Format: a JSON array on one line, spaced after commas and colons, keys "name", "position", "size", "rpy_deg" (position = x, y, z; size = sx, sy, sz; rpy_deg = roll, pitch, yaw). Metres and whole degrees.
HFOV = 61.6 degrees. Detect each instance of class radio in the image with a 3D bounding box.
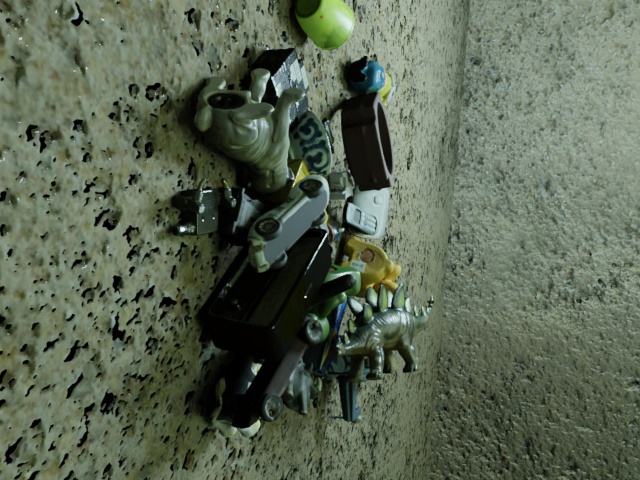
[{"name": "radio", "position": [-0.077, 0.073, 0.838], "size": [0.230, 0.131, 0.073], "rpy_deg": [-60, 146, -46]}]

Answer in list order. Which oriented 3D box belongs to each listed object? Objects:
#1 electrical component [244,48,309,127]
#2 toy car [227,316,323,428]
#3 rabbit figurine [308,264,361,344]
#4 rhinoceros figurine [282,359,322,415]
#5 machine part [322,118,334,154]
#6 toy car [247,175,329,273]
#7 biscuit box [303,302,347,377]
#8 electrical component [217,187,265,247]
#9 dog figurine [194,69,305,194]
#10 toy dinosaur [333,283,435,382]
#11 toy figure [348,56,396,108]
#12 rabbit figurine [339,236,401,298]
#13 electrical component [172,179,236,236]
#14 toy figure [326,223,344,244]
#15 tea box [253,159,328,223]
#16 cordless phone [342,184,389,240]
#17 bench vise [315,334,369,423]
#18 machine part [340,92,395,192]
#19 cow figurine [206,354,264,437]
[{"name": "electrical component", "position": [-0.066, -0.249, 0.896], "size": [0.134, 0.058, 0.114], "rpy_deg": [-63, 151, -43]}, {"name": "toy car", "position": [-0.062, 0.195, 0.798], "size": [0.053, 0.089, 0.202], "rpy_deg": [52, 45, -24]}, {"name": "rabbit figurine", "position": [-0.004, 0.135, 1.053], "size": [0.159, 0.121, 0.170], "rpy_deg": [-18, 119, -61]}, {"name": "rhinoceros figurine", "position": [-0.055, 0.273, 1.026], "size": [0.190, 0.073, 0.112], "rpy_deg": [60, 31, -52]}, {"name": "machine part", "position": [0.002, -0.179, 1.106], "size": [0.084, 0.039, 0.139], "rpy_deg": [73, 28, -58]}, {"name": "toy car", "position": [-0.048, -0.029, 0.838], "size": [0.202, 0.056, 0.073], "rpy_deg": [-47, 145, -37]}, {"name": "biscuit box", "position": [0.006, 0.187, 1.157], "size": [0.059, 0.063, 0.202], "rpy_deg": [63, 38, -54]}, {"name": "electrical component", "position": [-0.119, -0.027, 0.829], "size": [0.119, 0.048, 0.075], "rpy_deg": [46, 53, -59]}, {"name": "dog figurine", "position": [-0.109, -0.130, 0.785], "size": [0.172, 0.121, 0.190], "rpy_deg": [-19, 137, -30]}, {"name": "toy dinosaur", "position": [0.157, 0.196, 1.188], "size": [0.471, 0.105, 0.198], "rpy_deg": [5, 76, -56]}, {"name": "toy figure", "position": [0.123, -0.387, 1.301], "size": [0.180, 0.089, 0.082], "rpy_deg": [3, 120, -58]}, {"name": "rabbit figurine", "position": [0.122, 0.085, 1.339], "size": [0.173, 0.162, 0.122], "rpy_deg": [95, 1, -53]}, {"name": "electrical component", "position": [-0.157, -0.044, 0.731], "size": [0.102, 0.045, 0.078], "rpy_deg": [-6, 99, -68]}, {"name": "toy figure", "position": [0.000, -0.003, 1.102], "size": [0.154, 0.064, 0.057], "rpy_deg": [-35, 109, -62]}, {"name": "tea box", "position": [-0.048, -0.055, 0.966], "size": [0.169, 0.068, 0.098], "rpy_deg": [64, 38, -53]}, {"name": "cordless phone", "position": [0.096, -0.084, 1.301], "size": [0.184, 0.089, 0.146], "rpy_deg": [25, 72, -62]}, {"name": "bench vise", "position": [0.067, 0.330, 1.270], "size": [0.223, 0.129, 0.240], "rpy_deg": [-23, 112, -62]}, {"name": "machine part", "position": [0.113, -0.228, 1.250], "size": [0.201, 0.087, 0.201], "rpy_deg": [-68, 148, -59]}, {"name": "cow figurine", "position": [-0.123, 0.216, 0.848], "size": [0.098, 0.068, 0.167], "rpy_deg": [57, 40, -41]}]
